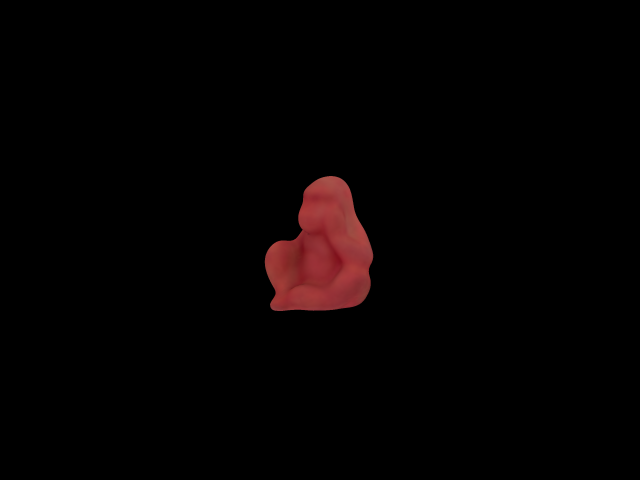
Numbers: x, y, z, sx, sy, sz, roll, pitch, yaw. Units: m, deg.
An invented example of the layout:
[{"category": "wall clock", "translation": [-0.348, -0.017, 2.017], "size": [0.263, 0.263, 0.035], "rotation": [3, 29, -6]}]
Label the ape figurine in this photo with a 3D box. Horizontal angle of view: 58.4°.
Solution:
[{"category": "ape figurine", "translation": [0.004, 0.001, 0.400], "size": [0.077, 0.092, 0.076], "rotation": [2, 3, 43]}]
